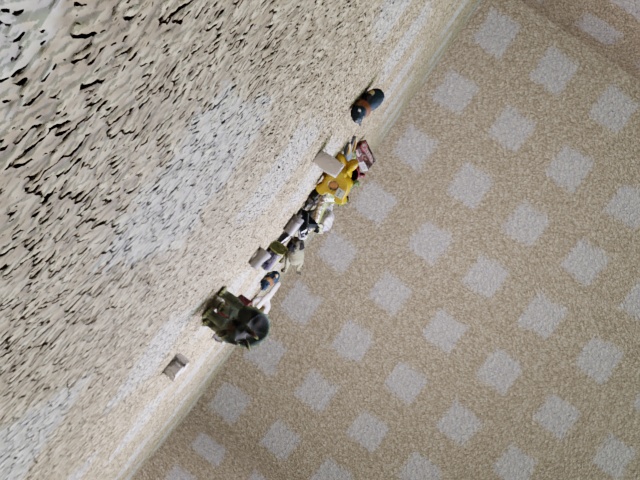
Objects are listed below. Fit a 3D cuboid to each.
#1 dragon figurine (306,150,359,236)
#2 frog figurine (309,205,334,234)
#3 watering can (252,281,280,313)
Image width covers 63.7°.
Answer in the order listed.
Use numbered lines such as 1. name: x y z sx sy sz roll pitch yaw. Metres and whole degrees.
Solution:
1. dragon figurine: 0.035 -0.201 2.064 0.412 0.123 0.240 -56 160 -5
2. frog figurine: 0.007 -0.113 2.241 0.137 0.121 0.162 -4 -130 49
3. watering can: -0.304 0.343 2.594 0.221 0.104 0.352 -54 177 23
